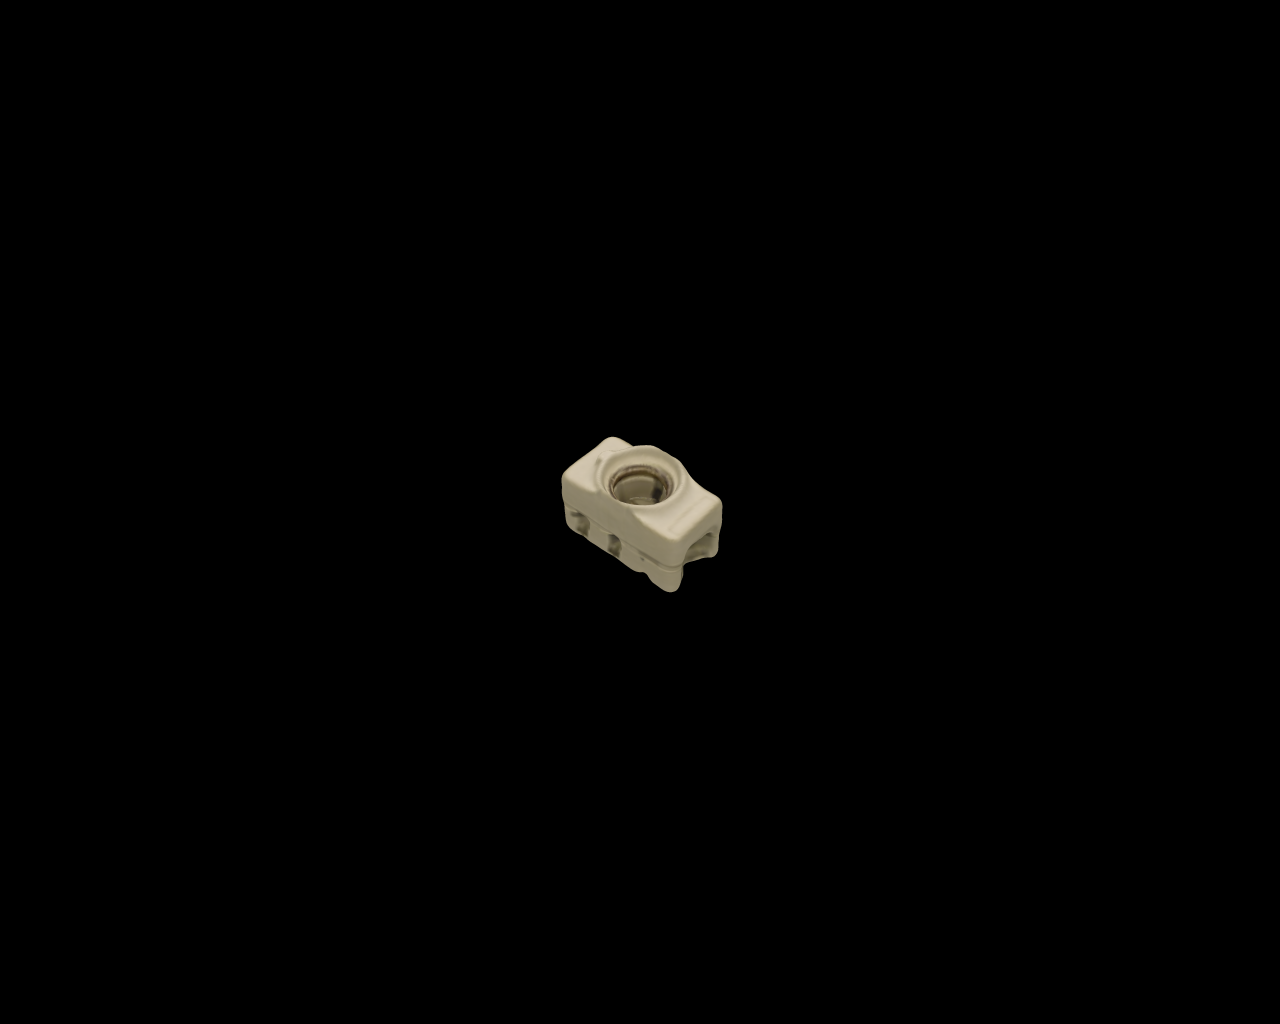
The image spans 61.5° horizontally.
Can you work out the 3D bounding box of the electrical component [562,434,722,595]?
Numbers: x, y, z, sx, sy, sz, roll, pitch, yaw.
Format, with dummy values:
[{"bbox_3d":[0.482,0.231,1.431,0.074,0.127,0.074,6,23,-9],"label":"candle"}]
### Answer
[{"bbox_3d":[0.001,-0.003,0.650,0.089,0.055,0.050,32,55,27],"label":"electrical component"}]
